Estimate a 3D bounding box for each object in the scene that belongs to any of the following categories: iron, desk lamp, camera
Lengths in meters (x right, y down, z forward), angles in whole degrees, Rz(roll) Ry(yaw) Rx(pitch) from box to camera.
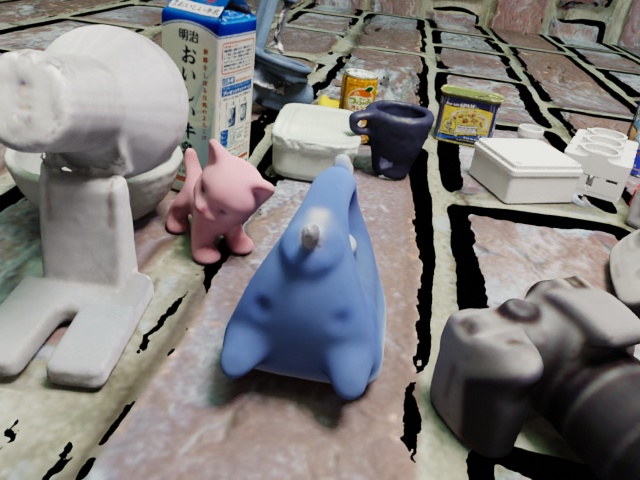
[{"bbox_3d":[0.004,0.002,0.462,0.118,0.141,0.258,9,29,4],"label":"iron"},{"bbox_3d":[-0.174,-0.041,0.422,0.118,0.213,0.203,6,29,-2],"label":"desk lamp"},{"bbox_3d":[0.168,0.095,0.373,0.143,0.101,0.136,-5,31,-21],"label":"camera"}]

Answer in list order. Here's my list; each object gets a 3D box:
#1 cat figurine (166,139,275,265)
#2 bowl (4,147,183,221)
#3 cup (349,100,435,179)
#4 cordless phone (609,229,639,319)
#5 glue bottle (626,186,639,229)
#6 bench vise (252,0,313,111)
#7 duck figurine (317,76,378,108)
[{"bbox_3d":[-0.098,-0.046,0.548,0.067,0.118,0.127,-15,36,-35],"label":"cat figurine"},{"bbox_3d":[-0.225,-0.059,0.587,0.167,0.075,0.167,6,29,-3],"label":"bowl"},{"bbox_3d":[0.090,-0.131,0.771,0.118,0.095,0.091,-5,31,-22],"label":"cup"},{"bbox_3d":[0.348,-0.020,0.535,0.094,0.185,0.148,14,29,12],"label":"cordless phone"},{"bbox_3d":[0.435,-0.084,0.684,0.037,0.173,0.077,-17,37,-37],"label":"glue bottle"},{"bbox_3d":[-0.093,-0.302,0.909,0.121,0.220,0.208,28,35,34],"label":"bench vise"},{"bbox_3d":[0.049,-0.235,0.959,0.104,0.086,0.077,11,29,7],"label":"duck figurine"}]
